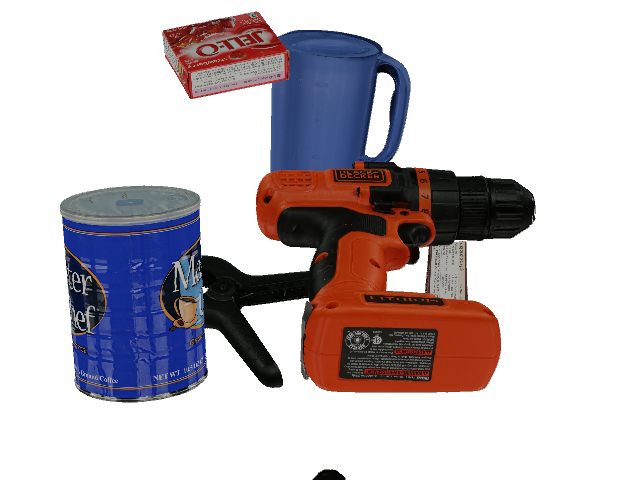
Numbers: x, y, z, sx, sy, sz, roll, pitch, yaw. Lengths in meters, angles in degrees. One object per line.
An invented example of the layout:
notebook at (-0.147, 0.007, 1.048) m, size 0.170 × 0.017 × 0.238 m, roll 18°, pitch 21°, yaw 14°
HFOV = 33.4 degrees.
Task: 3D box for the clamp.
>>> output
clamp at (-0.091, 0.064, 1.022) m, size 0.210 × 0.036 × 0.164 m, roll 11°, pitch 38°, yaw 15°

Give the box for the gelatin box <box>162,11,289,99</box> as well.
gelatin box at (-0.078, -0.155, 0.886) m, size 0.089 × 0.030 × 0.073 m, roll -15°, pitch 42°, yaw -16°

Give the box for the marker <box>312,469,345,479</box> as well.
marker at (-0.022, 0.135, 0.473) m, size 0.020 × 0.020 × 0.120 m, roll 0°, pitch 17°, yaw 32°

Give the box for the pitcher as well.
pitcher at (0.009, -0.129, 1.311) m, size 0.144 × 0.243 × 0.149 m, roll -9°, pitch 27°, yaw -29°

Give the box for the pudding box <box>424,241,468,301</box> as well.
pudding box at (0.108, 0.064, 0.925) m, size 0.039 × 0.090 × 0.113 m, roll 1°, pitch 29°, yaw 5°

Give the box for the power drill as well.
power drill at (0.054, 0.014, 0.642) m, size 0.184 × 0.057 × 0.187 m, roll -1°, pitch 30°, yaw -3°

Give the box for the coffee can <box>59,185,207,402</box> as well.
coffee can at (-0.139, 0.037, 0.805) m, size 0.103 × 0.140 × 0.103 m, roll -1°, pitch 15°, yaw 0°
